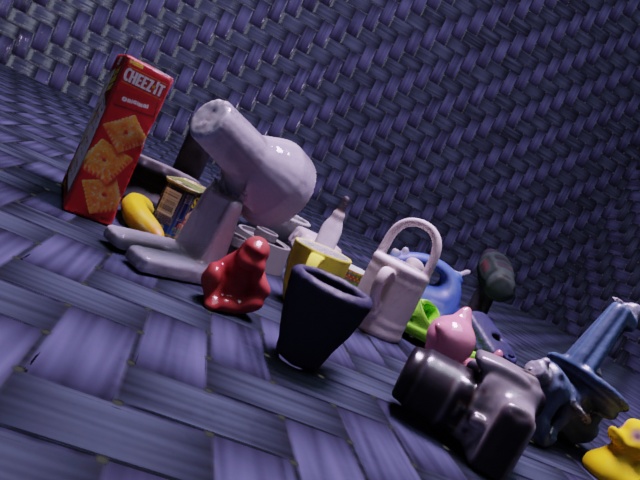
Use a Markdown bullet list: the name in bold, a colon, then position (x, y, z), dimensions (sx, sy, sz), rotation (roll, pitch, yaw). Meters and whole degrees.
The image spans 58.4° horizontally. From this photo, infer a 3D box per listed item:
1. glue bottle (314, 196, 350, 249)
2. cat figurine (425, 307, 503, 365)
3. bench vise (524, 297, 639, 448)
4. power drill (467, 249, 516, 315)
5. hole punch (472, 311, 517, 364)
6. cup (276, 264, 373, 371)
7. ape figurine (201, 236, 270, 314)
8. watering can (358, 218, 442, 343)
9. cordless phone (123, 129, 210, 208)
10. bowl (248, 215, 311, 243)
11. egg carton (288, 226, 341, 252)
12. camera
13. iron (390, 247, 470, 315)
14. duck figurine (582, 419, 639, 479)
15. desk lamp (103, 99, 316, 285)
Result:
- **glue bottle**: position (0.009, 0.004, 0.979), dimensions (0.037, 0.173, 0.078), rotation (26, 6, -4)
- **cat figurine**: position (0.179, 0.147, 0.736), dimensions (0.128, 0.118, 0.067), rotation (24, 6, -18)
- **bench vise**: position (0.357, 0.175, 0.762), dimensions (0.121, 0.220, 0.208), rotation (30, 7, 33)
- **power drill**: position (0.326, 0.119, 1.171), dimensions (0.075, 0.208, 0.230), rotation (26, 6, 2)
- **hole punch**: position (0.304, 0.190, 1.033), dimensions (0.100, 0.091, 0.109), rotation (31, 8, 40)
- **cup**: position (0.003, 0.087, 0.603), dimensions (0.091, 0.095, 0.118), rotation (31, 8, 40)
- **ape figurine**: position (-0.089, 0.037, 0.655), dimensions (0.078, 0.092, 0.076), rotation (26, 6, -1)
- **watering can**: position (0.125, 0.055, 0.922), dimensions (0.101, 0.194, 0.173), rotation (26, 6, 0)
- **cordless phone**: position (-0.263, -0.140, 0.991), dimensions (0.148, 0.185, 0.094), rotation (24, 6, -23)
- **bowl**: position (-0.110, -0.040, 1.326), dimensions (0.167, 0.075, 0.167), rotation (26, 6, -3)
- **egg carton**: position (-0.016, 0.024, 1.204), dimensions (0.107, 0.069, 0.150), rotation (25, 6, -15)
- **camera**: position (0.154, 0.159, 0.605), dimensions (0.136, 0.101, 0.143), rotation (27, 6, 11)
- **iron**: position (0.216, 0.088, 1.294), dimensions (0.259, 0.141, 0.118), rotation (25, 6, -16)
- **duck figurine**: position (0.399, 0.273, 0.734), dimensions (0.105, 0.086, 0.077), rotation (24, 6, -18)
- **desk lamp**: position (-0.122, -0.054, 0.718), dimensions (0.117, 0.213, 0.204), rotation (30, 7, 36)
